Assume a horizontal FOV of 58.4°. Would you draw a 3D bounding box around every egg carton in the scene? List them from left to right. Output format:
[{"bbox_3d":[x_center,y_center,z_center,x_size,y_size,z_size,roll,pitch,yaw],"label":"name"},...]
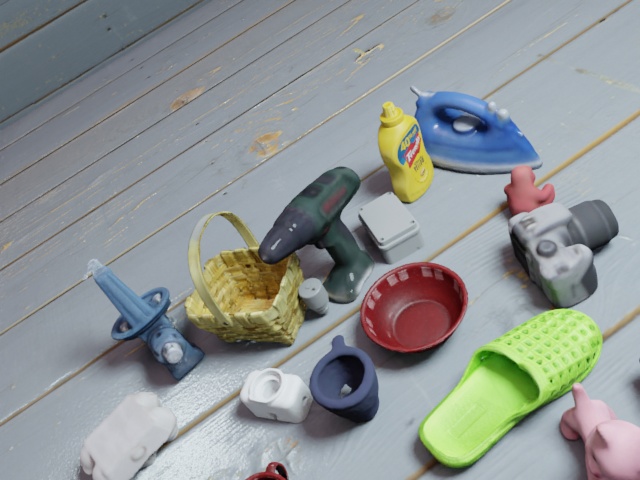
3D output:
[{"bbox_3d":[-0.294,0.312,0.886,0.107,0.070,0.150,23,63,43],"label":"egg carton"}]

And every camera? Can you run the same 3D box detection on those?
[{"bbox_3d":[0.353,-0.001,0.812,0.136,0.101,0.143,-25,41,5],"label":"camera"}]

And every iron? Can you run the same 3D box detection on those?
[{"bbox_3d":[0.273,-0.210,1.036,0.257,0.142,0.119,21,61,41],"label":"iron"}]

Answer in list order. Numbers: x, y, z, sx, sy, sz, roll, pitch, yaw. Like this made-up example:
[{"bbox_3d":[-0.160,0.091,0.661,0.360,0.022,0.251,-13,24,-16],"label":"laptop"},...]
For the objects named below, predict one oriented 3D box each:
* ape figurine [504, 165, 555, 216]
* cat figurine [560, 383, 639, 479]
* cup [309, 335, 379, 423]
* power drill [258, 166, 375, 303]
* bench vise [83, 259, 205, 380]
[{"bbox_3d":[0.328,-0.081,0.913,0.077,0.092,0.076,23,62,42],"label":"ape figurine"},{"bbox_3d":[0.306,0.211,0.611,0.067,0.118,0.127,-24,41,6],"label":"cat figurine"},{"bbox_3d":[0.042,0.199,0.791,0.091,0.095,0.117,-20,42,11],"label":"cup"},{"bbox_3d":[0.008,0.003,0.920,0.075,0.209,0.230,8,53,35],"label":"power drill"},{"bbox_3d":[-0.289,0.121,0.961,0.206,0.220,0.122,11,55,37],"label":"bench vise"}]
